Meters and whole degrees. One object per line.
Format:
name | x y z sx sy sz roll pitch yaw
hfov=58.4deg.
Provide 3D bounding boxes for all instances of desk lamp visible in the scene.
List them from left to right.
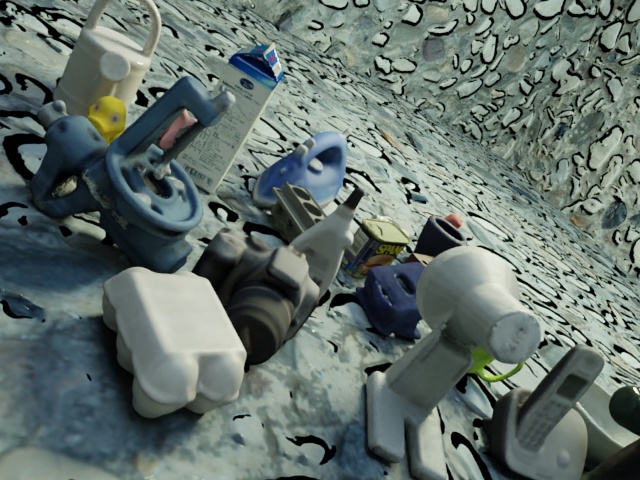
desk lamp | 0.154 0.128 0.654 0.118 0.213 0.203 31 23 -11

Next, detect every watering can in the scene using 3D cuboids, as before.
watering can | -0.290 -0.258 0.808 0.101 0.194 0.172 7 36 -48

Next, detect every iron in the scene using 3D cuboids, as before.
iron | -0.020 -0.134 1.008 0.118 0.141 0.259 39 23 9

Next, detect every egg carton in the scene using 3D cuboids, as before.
egg carton | -0.133 0.089 0.519 0.108 0.069 0.150 9 34 -46

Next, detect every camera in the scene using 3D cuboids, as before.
camera | -0.072 0.059 0.620 0.143 0.100 0.137 33 23 -6

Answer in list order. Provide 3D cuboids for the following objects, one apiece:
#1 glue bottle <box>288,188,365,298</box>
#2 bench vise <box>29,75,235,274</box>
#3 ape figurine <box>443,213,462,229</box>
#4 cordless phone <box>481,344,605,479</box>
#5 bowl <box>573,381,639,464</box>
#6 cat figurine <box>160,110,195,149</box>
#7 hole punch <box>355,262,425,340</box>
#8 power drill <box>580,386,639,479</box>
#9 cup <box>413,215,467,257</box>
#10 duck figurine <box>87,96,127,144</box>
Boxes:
glue bottle | 0.007 0.003 0.743 0.078 0.173 0.037 32 23 -8
bench vise | -0.193 -0.089 0.585 0.208 0.219 0.121 29 24 -16
ape figurine | 0.273 -0.018 1.249 0.076 0.092 0.078 46 25 24
cordless phone | 0.313 0.221 0.729 0.148 0.185 0.094 24 25 -25
bowl | 0.422 0.289 0.890 0.168 0.074 0.167 29 24 -14
cat figurine | -0.179 -0.184 0.916 0.128 0.117 0.067 15 30 -39
hole punch | 0.122 0.084 0.850 0.101 0.091 0.108 18 29 -35
power drill | 0.452 0.293 0.752 0.230 0.208 0.075 32 23 -9
cup | 0.233 0.022 1.115 0.117 0.095 0.092 48 26 26
duck figurine | -0.280 -0.148 0.748 0.077 0.086 0.104 32 23 -7
